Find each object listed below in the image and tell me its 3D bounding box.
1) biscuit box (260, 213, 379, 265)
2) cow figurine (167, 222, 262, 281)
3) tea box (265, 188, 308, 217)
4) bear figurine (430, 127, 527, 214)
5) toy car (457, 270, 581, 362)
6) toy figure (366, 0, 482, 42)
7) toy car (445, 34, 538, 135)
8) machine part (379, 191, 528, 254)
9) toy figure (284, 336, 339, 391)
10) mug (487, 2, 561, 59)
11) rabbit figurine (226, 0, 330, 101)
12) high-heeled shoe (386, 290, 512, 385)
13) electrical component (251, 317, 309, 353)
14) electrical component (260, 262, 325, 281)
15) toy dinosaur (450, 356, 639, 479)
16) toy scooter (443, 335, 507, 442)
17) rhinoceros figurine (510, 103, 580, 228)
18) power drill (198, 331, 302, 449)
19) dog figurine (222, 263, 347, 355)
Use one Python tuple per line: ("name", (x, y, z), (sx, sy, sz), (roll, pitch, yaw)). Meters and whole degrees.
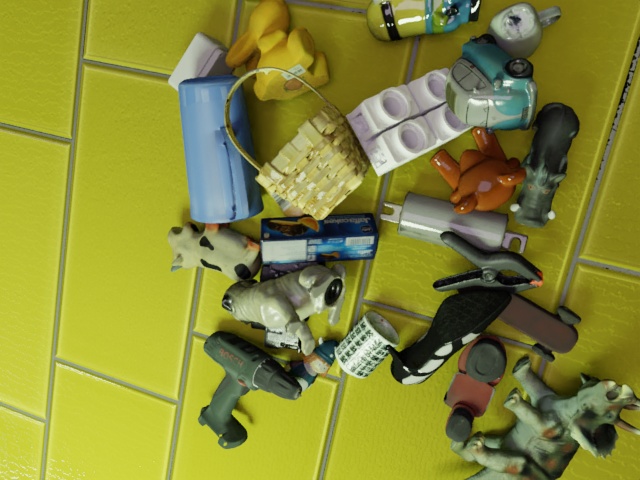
("biscuit box", (-0.002, -0.003, 0.935), (0.203, 0.063, 0.059), (-3, 132, -4))
("cow figurine", (-0.205, 0.023, 1.033), (0.195, 0.085, 0.127), (23, 98, 12))
("tea box", (-0.008, -0.118, 0.955), (0.169, 0.068, 0.098), (-37, 88, 18))
("bear figurine", (0.235, -0.105, 0.811), (0.120, 0.196, 0.132), (-34, 83, 20))
("toy car", (0.328, 0.118, 0.896), (0.202, 0.053, 0.089), (31, 102, 20))
("toy figure", (0.163, -0.364, 0.859), (0.180, 0.082, 0.089), (6, 98, 13))
("toy car", (0.238, -0.223, 0.791), (0.103, 0.109, 0.162), (-25, 57, -7))
("machine part", (0.220, -0.026, 0.896), (0.243, 0.079, 0.079), (14, 103, 15))
("toy figure", (-0.020, 0.245, 1.024), (0.154, 0.064, 0.058), (-41, 50, 21))
("mug", (0.307, -0.318, 0.808), (0.110, 0.107, 0.080), (-13, 96, 20))
("rabbit figurine", (-0.077, -0.334, 0.935), (0.162, 0.122, 0.173), (-22, 78, 28))
("high-heeled shoe", (0.224, 0.176, 0.909), (0.249, 0.086, 0.145), (-27, 132, 19))
("electrical component", (-0.083, 0.167, 1.036), (0.119, 0.048, 0.074), (11, 101, 13))
("electrical component", (-0.051, 0.068, 1.004), (0.115, 0.058, 0.134), (16, 103, 16))
("toy dinosaur", (0.355, 0.346, 0.900), (0.192, 0.131, 0.404), (36, 113, 9))
("toy scooter", (0.258, 0.247, 0.914), (0.075, 0.135, 0.184), (23, 86, 16))
("rhinoceros figurine", (0.349, -0.112, 0.826), (0.073, 0.112, 0.190), (16, 95, 12))
("power drill", (-0.151, 0.298, 1.037), (0.232, 0.086, 0.207), (33, 117, 28))
("dog figurine", (-0.065, 0.087, 0.942), (0.191, 0.172, 0.121), (25, 146, 36))
